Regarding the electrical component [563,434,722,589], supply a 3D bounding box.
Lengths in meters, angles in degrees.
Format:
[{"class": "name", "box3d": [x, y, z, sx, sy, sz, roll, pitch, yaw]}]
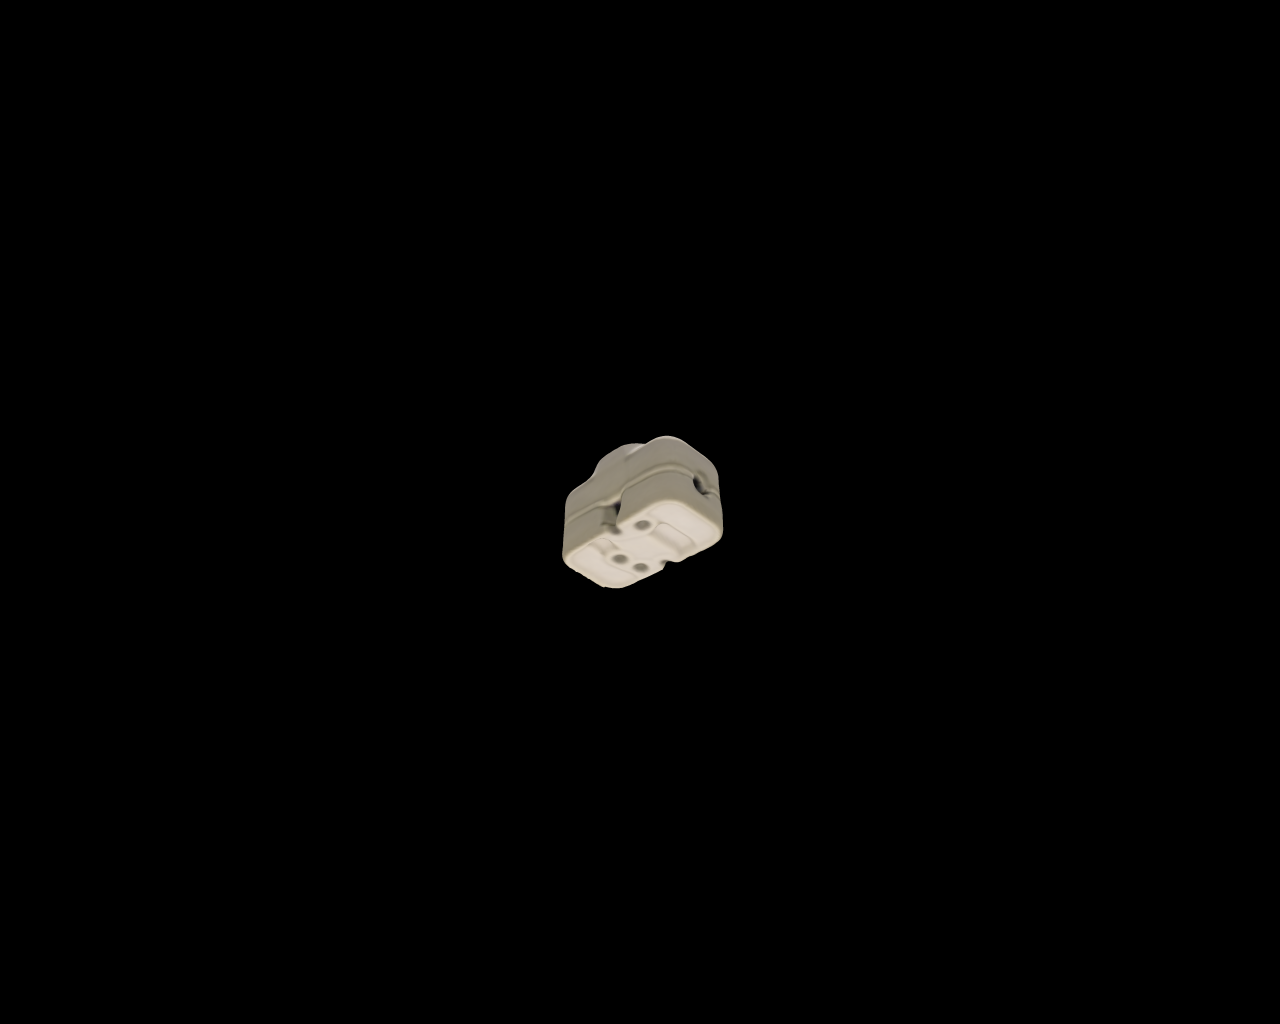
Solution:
[{"class": "electrical component", "box3d": [0.001, -0.003, 0.650, 0.095, 0.059, 0.053, -29, -46, 33]}]
